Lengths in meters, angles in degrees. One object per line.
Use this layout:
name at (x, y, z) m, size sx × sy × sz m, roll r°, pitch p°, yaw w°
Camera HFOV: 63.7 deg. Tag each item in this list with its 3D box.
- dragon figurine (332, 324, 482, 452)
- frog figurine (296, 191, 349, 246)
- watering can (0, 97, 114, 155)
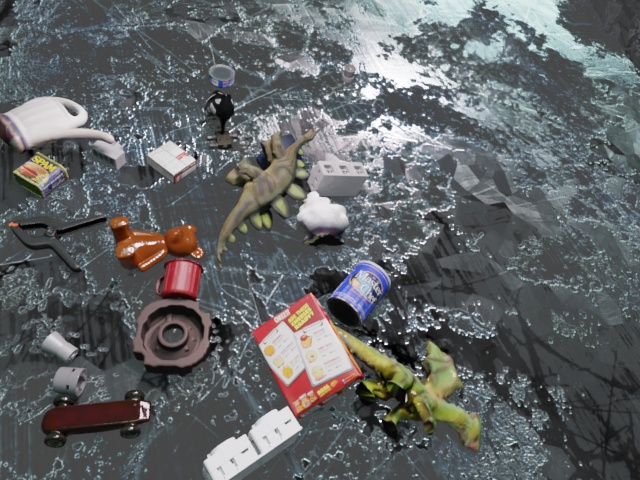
dragon figurine at (0.215, 0.314, 1.190) m, size 0.245 × 0.119 × 0.416 m, roll -16°, pitch 60°, yaw -44°
frog figurine at (0.004, -0.070, 1.397) m, size 0.137 × 0.120 × 0.162 m, roll -9°, pitch 67°, yaw 3°
watering can at (-0.726, -0.303, 1.384) m, size 0.351 × 0.101 × 0.227 m, roll 32°, pitch 51°, yaw 31°
